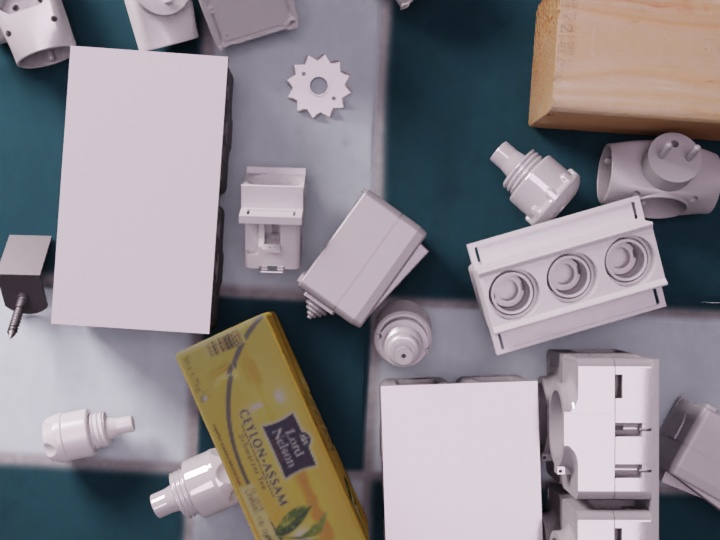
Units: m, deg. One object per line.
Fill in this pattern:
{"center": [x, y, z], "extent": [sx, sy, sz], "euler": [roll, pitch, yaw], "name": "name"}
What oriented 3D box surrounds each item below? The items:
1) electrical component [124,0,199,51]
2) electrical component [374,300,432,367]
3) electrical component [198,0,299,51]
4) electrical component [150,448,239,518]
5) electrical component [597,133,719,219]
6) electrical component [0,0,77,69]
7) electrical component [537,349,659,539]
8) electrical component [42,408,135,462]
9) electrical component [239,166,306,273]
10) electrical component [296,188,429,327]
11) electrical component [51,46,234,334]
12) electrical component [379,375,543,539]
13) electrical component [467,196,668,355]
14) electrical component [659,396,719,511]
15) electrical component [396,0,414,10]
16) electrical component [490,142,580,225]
{"center": [-0.137, -0.191, 0.731], "extent": [0.043, 0.079, 0.077], "euler": [-19, 106, -16], "name": "electrical component"}
{"center": [0.030, 0.048, 0.744], "extent": [0.040, 0.078, 0.040], "euler": [0, 103, 2], "name": "electrical component"}
{"center": [-0.083, -0.202, 0.742], "extent": [0.062, 0.096, 0.061], "euler": [-17, 62, -1], "name": "electrical component"}
{"center": [-0.115, 0.153, 0.754], "extent": [0.062, 0.043, 0.043], "euler": [-24, 90, 0], "name": "electrical component"}
{"center": [0.212, -0.070, 0.746], "extent": [0.077, 0.079, 0.044], "euler": [5, 72, -1], "name": "electrical component"}
{"center": [-0.248, -0.180, 0.755], "extent": [0.079, 0.043, 0.077], "euler": [-18, 90, -1], "name": "electrical component"}
{"center": [0.157, 0.149, 0.728], "extent": [0.060, 0.105, 0.186], "euler": [0, 89, -1], "name": "electrical component"}
{"center": [-0.190, 0.114, 0.757], "extent": [0.061, 0.035, 0.035], "euler": [-11, 89, -4], "name": "electrical component"}
{"center": [-0.060, -0.035, 0.745], "extent": [0.042, 0.081, 0.063], "euler": [3, 112, -1], "name": "electrical component"}
{"center": [0.000, 0.000, 0.749], "extent": [0.061, 0.062, 0.096], "euler": [36, 89, -1], "name": "electrical component"}
{"center": [-0.148, -0.053, 0.747], "extent": [0.105, 0.060, 0.186], "euler": [4, 89, -1], "name": "electrical component"}
{"center": [0.069, 0.169, 0.748], "extent": [0.105, 0.060, 0.186], "euler": [-2, 89, -1], "name": "electrical component"}
{"center": [0.141, 0.002, 0.748], "extent": [0.121, 0.063, 0.078], "euler": [-16, 97, -1], "name": "electrical component"}
{"center": [0.258, 0.139, 0.752], "extent": [0.096, 0.062, 0.061], "euler": [29, 89, -1], "name": "electrical component"}
{"center": [0.031, -0.224, 0.763], "extent": [0.081, 0.042, 0.063], "euler": [-36, 93, -1], "name": "electrical component"}
{"center": [0.121, -0.065, 0.762], "extent": [0.062, 0.048, 0.048], "euler": [43, 89, 9], "name": "electrical component"}
